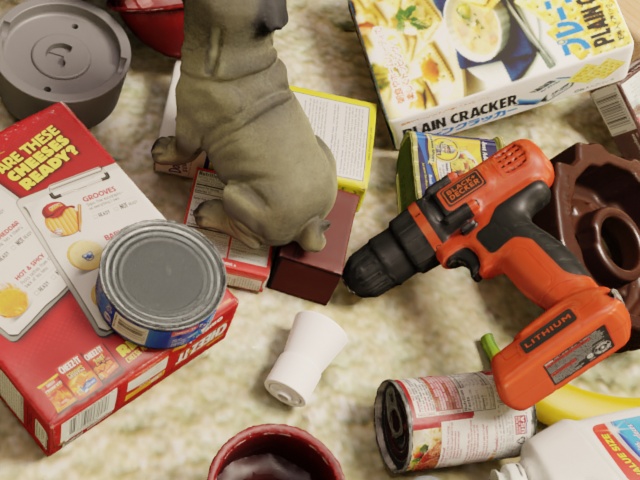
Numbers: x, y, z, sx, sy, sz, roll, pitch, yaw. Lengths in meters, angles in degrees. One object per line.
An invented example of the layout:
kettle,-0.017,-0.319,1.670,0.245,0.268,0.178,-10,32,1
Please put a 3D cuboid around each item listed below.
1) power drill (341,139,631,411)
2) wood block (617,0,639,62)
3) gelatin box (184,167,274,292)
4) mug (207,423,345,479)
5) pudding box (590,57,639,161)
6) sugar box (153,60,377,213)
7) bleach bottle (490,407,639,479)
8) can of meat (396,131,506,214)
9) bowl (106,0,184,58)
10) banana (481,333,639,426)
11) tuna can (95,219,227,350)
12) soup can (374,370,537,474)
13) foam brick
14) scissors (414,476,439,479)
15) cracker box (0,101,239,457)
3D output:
power drill,0.122,0.030,0.784,0.184,0.057,0.188,-35,51,7
wood block,0.237,-0.253,1.045,0.206,0.091,0.090,43,58,11
gelatin box,-0.072,-0.008,0.846,0.073,0.030,0.089,13,57,-7
mug,-0.047,0.183,0.706,0.117,0.082,0.093,-17,66,-25
pudding box,0.312,-0.111,0.990,0.089,0.039,0.113,-35,101,-31
sugar box,-0.044,-0.086,0.892,0.176,0.048,0.093,11,57,-5
bleach bottle,0.247,0.165,0.753,0.250,0.068,0.102,-7,49,-8
can of meat,0.112,-0.042,0.903,0.084,0.057,0.102,5,59,-11
bowl,-0.097,-0.196,0.909,0.162,0.055,0.162,-10,26,4
banana,0.220,0.127,0.842,0.197,0.037,0.069,18,59,-5
tuna can,-0.108,0.030,0.723,0.086,0.034,0.086,9,55,-13
soup can,0.099,0.132,0.786,0.102,0.069,0.068,-3,61,-18
foam brick,-0.006,0.001,0.846,0.053,0.051,0.078,17,57,-4
scissors,0.082,0.246,0.708,0.096,0.016,0.202,-29,78,-16
cracker box,-0.190,0.024,0.769,0.164,0.072,0.214,-34,73,-31
